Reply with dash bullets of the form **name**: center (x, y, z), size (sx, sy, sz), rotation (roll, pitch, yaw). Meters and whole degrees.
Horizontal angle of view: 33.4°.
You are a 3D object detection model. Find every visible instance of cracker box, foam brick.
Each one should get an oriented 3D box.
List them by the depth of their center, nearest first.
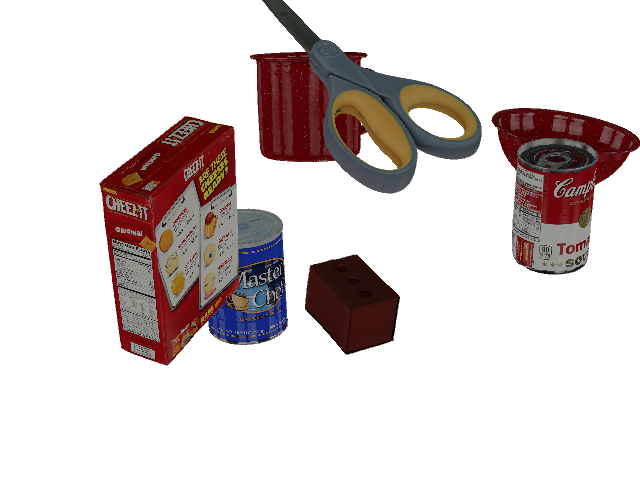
- **foam brick**: center (0.028, 0.056, 0.965), size (0.052, 0.051, 0.078), rotation (-14, 36, -27)
- **cracker box**: center (-0.156, -0.002, 1.144), size (0.072, 0.214, 0.164), rotation (15, 36, 21)

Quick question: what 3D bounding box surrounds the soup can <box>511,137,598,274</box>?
- **soup can**: center (0.203, -0.030, 0.932), size (0.068, 0.102, 0.068), rotation (-2, 28, 1)

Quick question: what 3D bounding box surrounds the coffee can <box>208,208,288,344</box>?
- **coffee can**: center (-0.095, 0.044, 1.334), size (0.103, 0.140, 0.103), rotation (-2, 26, 1)

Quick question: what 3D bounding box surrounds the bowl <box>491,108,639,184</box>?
- **bowl**: center (0.265, -0.098, 1.175), size (0.162, 0.055, 0.162), rotation (6, 22, -3)

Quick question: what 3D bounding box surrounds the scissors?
- **scissors**: center (0.024, -0.100, 0.612), size (0.096, 0.202, 0.016), rotation (-5, -43, -17)

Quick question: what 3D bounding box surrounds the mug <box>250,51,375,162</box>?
- **mug**: center (0.001, -0.109, 0.858), size (0.117, 0.081, 0.093), rotation (-9, 15, -33)
